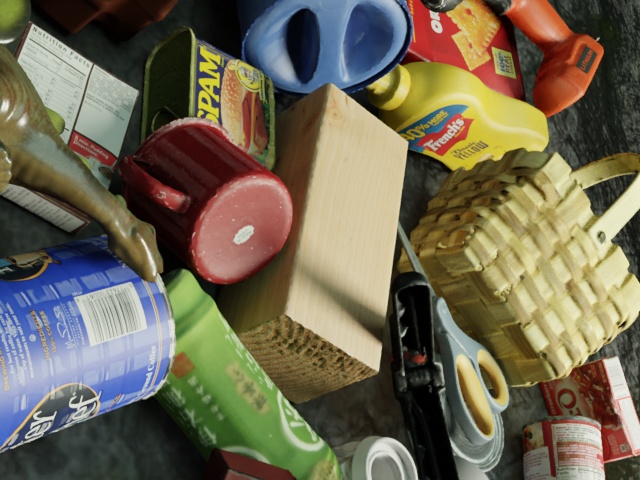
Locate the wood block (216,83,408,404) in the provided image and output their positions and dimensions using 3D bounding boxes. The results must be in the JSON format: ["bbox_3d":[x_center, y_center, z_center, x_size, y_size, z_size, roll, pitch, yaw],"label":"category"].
[{"bbox_3d":[-0.006,0.001,0.783,0.090,0.090,0.206,33,49,-29],"label":"wood block"}]

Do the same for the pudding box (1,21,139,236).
[{"bbox_3d":[-0.174,-0.073,0.692,0.090,0.039,0.113,31,48,-29],"label":"pudding box"}]

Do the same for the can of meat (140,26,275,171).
[{"bbox_3d":[-0.080,-0.092,0.782,0.083,0.058,0.102,22,56,-40],"label":"can of meat"}]

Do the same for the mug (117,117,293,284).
[{"bbox_3d":[-0.079,-0.027,0.695,0.117,0.093,0.082,25,10,-47],"label":"mug"}]

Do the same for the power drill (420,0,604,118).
[{"bbox_3d":[0.178,-0.207,0.989,0.187,0.057,0.184,49,44,-13],"label":"power drill"}]

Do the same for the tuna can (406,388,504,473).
[{"bbox_3d":[0.110,0.150,0.862,0.086,0.034,0.086,23,55,-36],"label":"tuna can"}]

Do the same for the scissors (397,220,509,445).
[{"bbox_3d":[0.105,0.063,0.856,0.096,0.016,0.202,3,67,-56],"label":"scissors"}]

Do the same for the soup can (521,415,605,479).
[{"bbox_3d":[0.209,0.208,0.906,0.068,0.069,0.102,24,55,-35],"label":"soup can"}]

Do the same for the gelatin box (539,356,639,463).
[{"bbox_3d":[0.246,0.158,0.966,0.030,0.073,0.089,-2,72,-44],"label":"gelatin box"}]

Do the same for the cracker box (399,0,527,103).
[{"bbox_3d":[0.096,-0.214,1.010,0.213,0.072,0.164,18,57,-38],"label":"cracker box"}]

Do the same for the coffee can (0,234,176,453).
[{"bbox_3d":[-0.165,0.059,0.583,0.140,0.103,0.103,-16,81,-48],"label":"coffee can"}]

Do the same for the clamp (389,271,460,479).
[{"bbox_3d":[0.068,0.089,0.756,0.210,0.036,0.164,-93,174,-81],"label":"clamp"}]

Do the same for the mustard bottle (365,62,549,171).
[{"bbox_3d":[0.110,-0.112,0.953,0.191,0.096,0.058,21,57,-37],"label":"mustard bottle"}]

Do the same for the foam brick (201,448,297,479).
[{"bbox_3d":[-0.049,0.171,0.627,0.051,0.053,0.078,21,88,-15],"label":"foam brick"}]

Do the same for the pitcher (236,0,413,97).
[{"bbox_3d":[-0.007,-0.251,0.860,0.145,0.149,0.243,59,17,-60],"label":"pitcher"}]
